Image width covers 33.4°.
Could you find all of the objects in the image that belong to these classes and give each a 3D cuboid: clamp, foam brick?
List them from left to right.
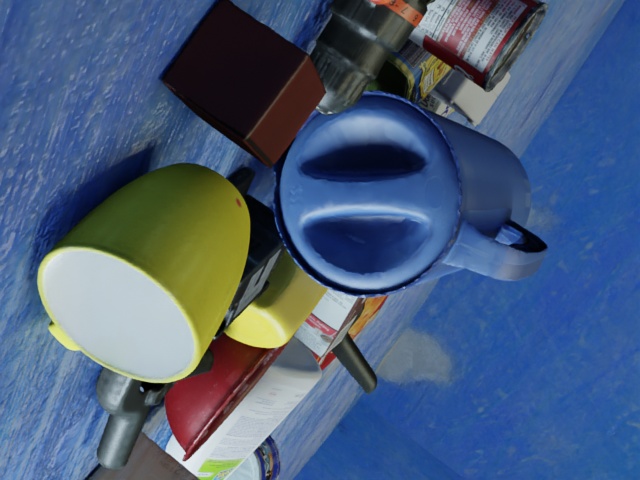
[{"bbox_3d":[-0.130,0.108,0.766,0.120,0.039,0.171,-56,165,-14],"label":"clamp"},{"bbox_3d":[-0.036,-0.077,0.533,0.051,0.053,0.078,-54,171,0],"label":"foam brick"},{"bbox_3d":[-0.016,0.091,1.110,0.036,0.164,0.210,-101,-170,-48],"label":"clamp"}]

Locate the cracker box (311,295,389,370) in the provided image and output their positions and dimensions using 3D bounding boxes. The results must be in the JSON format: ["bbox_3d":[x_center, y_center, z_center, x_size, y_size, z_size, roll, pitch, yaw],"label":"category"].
[{"bbox_3d":[0.015,0.087,1.278,0.213,0.072,0.164,-43,165,-46],"label":"cracker box"}]

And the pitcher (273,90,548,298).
[{"bbox_3d":[0.085,-0.026,0.783,0.145,0.149,0.242,-21,172,24],"label":"pitcher"}]

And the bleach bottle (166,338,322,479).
[{"bbox_3d":[-0.109,0.200,1.091,0.102,0.068,0.251,17,120,-46],"label":"bleach bottle"}]

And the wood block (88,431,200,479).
[{"bbox_3d":[-0.192,0.272,0.891,0.205,0.090,0.091,-47,168,-33],"label":"wood block"}]

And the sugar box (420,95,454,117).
[{"bbox_3d":[0.140,-0.173,1.049,0.176,0.048,0.093,-44,166,-51],"label":"sugar box"}]

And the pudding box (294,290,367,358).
[{"bbox_3d":[-0.005,0.044,0.987,0.039,0.090,0.114,-41,165,-46],"label":"pudding box"}]

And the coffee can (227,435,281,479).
[{"bbox_3d":[-0.106,0.263,1.226,0.103,0.103,0.140,-54,170,-1],"label":"coffee can"}]

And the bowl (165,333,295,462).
[{"bbox_3d":[-0.085,0.113,0.924,0.162,0.055,0.162,-50,175,-7],"label":"bowl"}]

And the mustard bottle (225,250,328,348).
[{"bbox_3d":[-0.005,0.001,0.871,0.191,0.058,0.096,-50,-156,-26],"label":"mustard bottle"}]

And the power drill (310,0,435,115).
[{"bbox_3d":[0.031,-0.154,0.573,0.184,0.057,0.187,-59,172,9],"label":"power drill"}]

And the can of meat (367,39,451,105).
[{"bbox_3d":[0.070,-0.144,0.789,0.084,0.057,0.102,-49,169,-13],"label":"can of meat"}]

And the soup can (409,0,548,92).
[{"bbox_3d":[0.088,-0.153,0.701,0.068,0.102,0.068,-52,170,-13],"label":"soup can"}]
